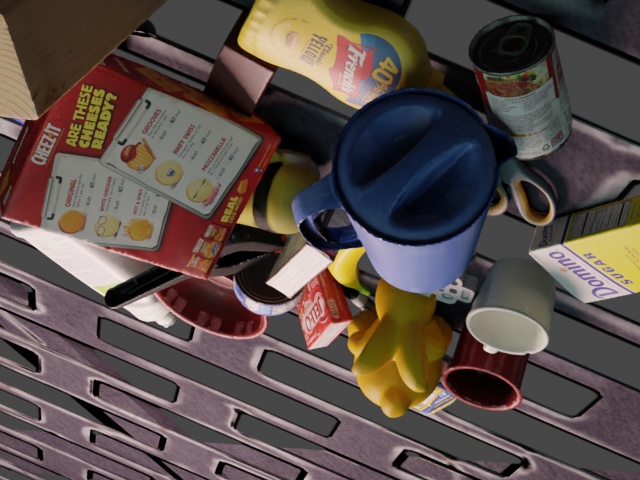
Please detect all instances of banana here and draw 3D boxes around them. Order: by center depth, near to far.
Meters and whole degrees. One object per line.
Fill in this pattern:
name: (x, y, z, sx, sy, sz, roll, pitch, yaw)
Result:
banana: (0.048, 0.004, 1.162, 0.069, 0.037, 0.198, 6, 152, -12)

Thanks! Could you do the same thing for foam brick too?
foam brick: (-0.066, -0.161, 0.974, 0.053, 0.051, 0.078, 29, 147, -6)

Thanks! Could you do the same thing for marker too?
marker: (0.064, 0.084, 1.280, 0.121, 0.020, 0.020, 40, 145, -24)

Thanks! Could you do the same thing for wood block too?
wood block: (-0.219, -0.192, 0.867, 0.090, 0.205, 0.091, 9, 131, 22)

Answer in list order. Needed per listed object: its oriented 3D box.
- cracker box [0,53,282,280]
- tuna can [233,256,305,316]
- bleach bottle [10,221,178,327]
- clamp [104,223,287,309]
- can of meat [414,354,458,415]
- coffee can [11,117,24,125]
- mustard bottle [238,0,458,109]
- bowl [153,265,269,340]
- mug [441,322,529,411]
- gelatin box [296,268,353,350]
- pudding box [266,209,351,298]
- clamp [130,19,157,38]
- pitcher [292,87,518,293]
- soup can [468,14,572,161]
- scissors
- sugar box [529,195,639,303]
cracker box: (-0.168, -0.072, 0.992, 0.213, 0.164, 0.072, 19, -161, -31)
tuna can: (-0.058, 0.044, 1.238, 0.086, 0.086, 0.034, 20, 150, 5)
bleach bottle: (-0.278, 0.034, 1.389, 0.103, 0.068, 0.250, -5, 140, 38)
clamp: (-0.136, 0.022, 1.173, 0.209, 0.036, 0.165, -8, 156, -29)
can of meat: (0.126, 0.171, 1.334, 0.084, 0.057, 0.102, 28, 148, -10)
coffee can: (-0.280, -0.164, 1.058, 0.140, 0.102, 0.103, 30, 148, -9)
mustard bottle: (0.031, -0.159, 0.907, 0.191, 0.058, 0.096, 28, 138, -7)
bowl: (-0.130, 0.057, 1.330, 0.162, 0.055, 0.162, 17, 147, 11)
mug: (0.196, 0.143, 1.222, 0.093, 0.081, 0.117, 8, 145, 23)
gelatin box: (0.001, 0.080, 1.262, 0.030, 0.073, 0.089, -8, 158, -24)
pudding box: (-0.007, 0.001, 1.137, 0.039, 0.090, 0.114, 30, 147, -10)
clamp: (-0.241, -0.208, 0.999, 0.171, 0.120, 0.039, 49, 165, -6)
pitcher: (0.077, -0.027, 0.951, 0.149, 0.145, 0.243, 27, 169, 13)
soup can: (0.165, -0.122, 0.867, 0.069, 0.068, 0.102, 5, 144, 27)
scissors: (0.154, -0.080, 0.985, 0.096, 0.016, 0.201, -6, 137, 39)
sugar box: (0.292, 0.006, 0.994, 0.093, 0.048, 0.177, 40, 144, -24)
